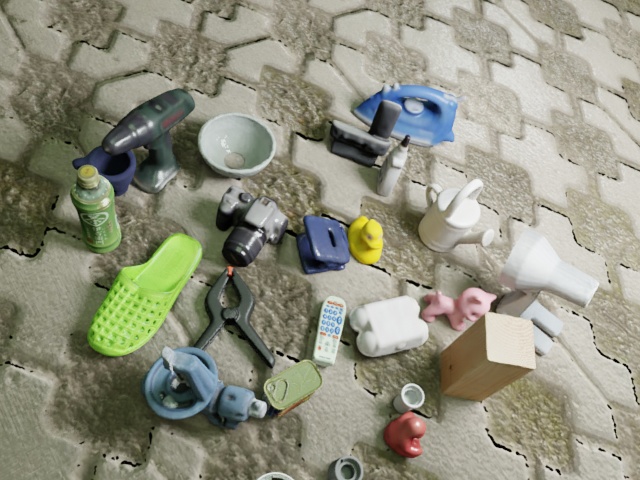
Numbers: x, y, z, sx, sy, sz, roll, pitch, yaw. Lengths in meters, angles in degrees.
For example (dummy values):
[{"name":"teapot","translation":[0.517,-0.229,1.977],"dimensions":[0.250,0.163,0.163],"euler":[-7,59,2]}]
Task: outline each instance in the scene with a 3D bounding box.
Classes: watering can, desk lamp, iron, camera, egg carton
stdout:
[{"name":"watering can","translation":[0.296,-0.057,1.220],"dimensions":[0.172,0.194,0.101],"euler":[31,58,6]},{"name":"desk lamp","translation":[0.441,0.100,1.152],"dimensions":[0.203,0.213,0.118],"euler":[39,59,10]},{"name":"iron","translation":[0.219,-0.326,1.389],"dimensions":[0.258,0.141,0.118],"euler":[11,58,-7]},{"name":"camera","translation":[-0.151,-0.025,1.147],"dimensions":[0.143,0.101,0.137],"euler":[28,58,3]},{"name":"egg carton","translation":[0.135,0.170,1.122],"dimensions":[0.150,0.069,0.107],"euler":[-11,64,-19]}]

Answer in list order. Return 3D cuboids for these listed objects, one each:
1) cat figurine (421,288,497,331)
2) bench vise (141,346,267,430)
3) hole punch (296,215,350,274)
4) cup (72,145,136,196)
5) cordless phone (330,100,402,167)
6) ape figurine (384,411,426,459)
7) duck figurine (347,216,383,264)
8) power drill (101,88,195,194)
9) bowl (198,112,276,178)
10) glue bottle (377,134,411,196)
[{"name":"cat figurine","translation":[0.284,0.128,1.154],"dimensions":[0.128,0.117,0.067],"euler":[15,58,-5]},{"name":"bench vise","translation":[-0.186,0.224,0.922],"dimensions":[0.207,0.219,0.121],"euler":[4,59,-11]},{"name":"hole punch","translation":[0.011,0.004,1.175],"dimensions":[0.101,0.091,0.108],"euler":[-7,62,-17]},{"name":"cup","translation":[-0.426,-0.131,1.144],"dimensions":[0.118,0.095,0.091],"euler":[-1,61,-14]},{"name":"cordless phone","translation":[0.104,-0.266,1.300],"dimensions":[0.147,0.185,0.094],"euler":[17,58,-3]},{"name":"ape figurine","translation":[0.159,0.340,1.015],"dimensions":[0.076,0.092,0.078],"euler":[16,58,-4]},{"name":"duck figurine","translation":[0.103,-0.011,1.210],"dimensions":[0.078,0.086,0.104],"euler":[-6,62,-17]},{"name":"power drill","translation":[-0.335,-0.190,1.134],"dimensions":[0.075,0.208,0.230],"euler":[31,58,6]},{"name":"bowl","translation":[-0.183,-0.194,1.253],"dimensions":[0.167,0.074,0.167],"euler":[6,59,-10]},{"name":"glue bottle","translation":[0.167,-0.173,1.268],"dimensions":[0.037,0.173,0.078],"euler":[13,58,-6]}]
